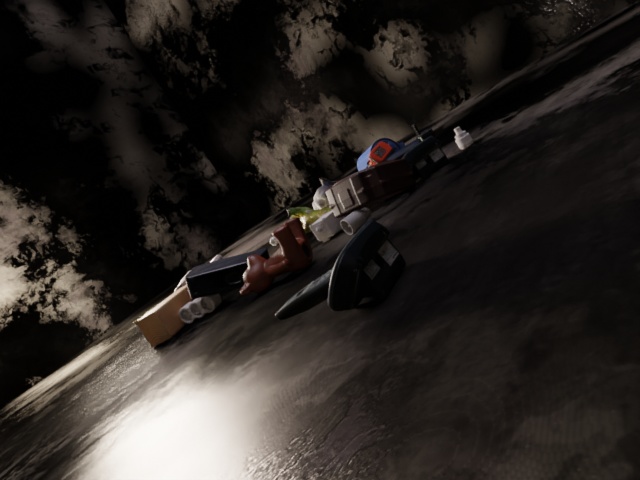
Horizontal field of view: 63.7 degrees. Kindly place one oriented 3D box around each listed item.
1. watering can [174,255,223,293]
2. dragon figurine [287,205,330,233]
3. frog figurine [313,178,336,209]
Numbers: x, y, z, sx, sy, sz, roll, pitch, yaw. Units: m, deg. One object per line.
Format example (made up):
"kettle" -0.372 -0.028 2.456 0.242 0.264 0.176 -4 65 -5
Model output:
"watering can" -0.466 0.192 1.813 0.347 0.103 0.226 -48 10 2
"dragon figurine" 0.005 -0.089 1.778 0.243 0.121 0.413 -16 10 -1
"frog figurine" 0.027 -0.140 1.940 0.138 0.124 0.157 -6 -54 -55
